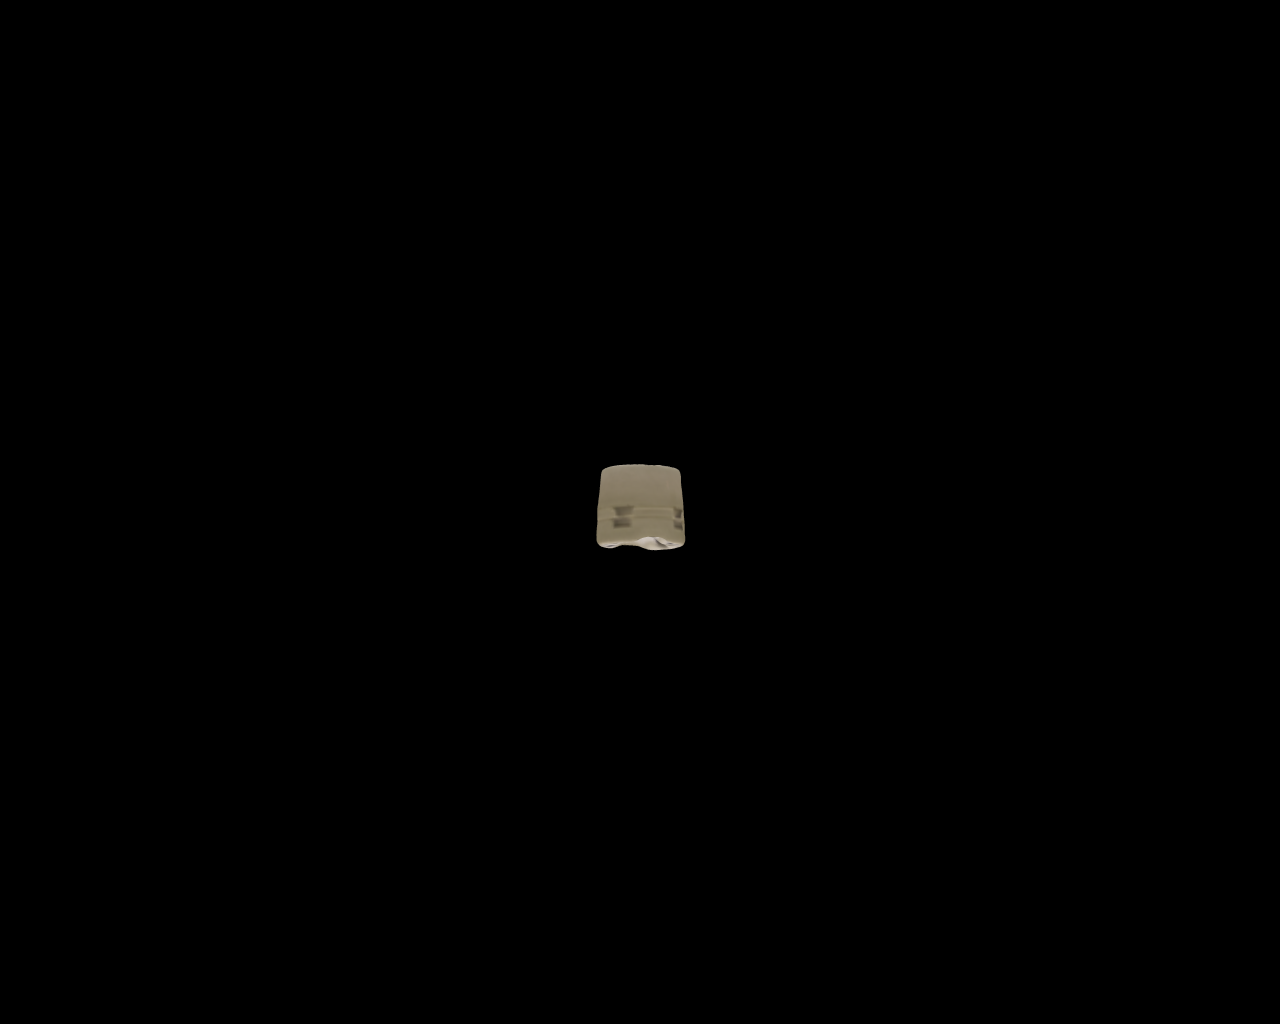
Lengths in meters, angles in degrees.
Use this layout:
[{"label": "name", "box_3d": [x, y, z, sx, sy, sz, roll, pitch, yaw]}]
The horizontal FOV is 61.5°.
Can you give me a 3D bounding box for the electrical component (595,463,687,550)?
[{"label": "electrical component", "box_3d": [0.001, -0.003, 0.650, 0.055, 0.047, 0.055, 0, -7, 0]}]
